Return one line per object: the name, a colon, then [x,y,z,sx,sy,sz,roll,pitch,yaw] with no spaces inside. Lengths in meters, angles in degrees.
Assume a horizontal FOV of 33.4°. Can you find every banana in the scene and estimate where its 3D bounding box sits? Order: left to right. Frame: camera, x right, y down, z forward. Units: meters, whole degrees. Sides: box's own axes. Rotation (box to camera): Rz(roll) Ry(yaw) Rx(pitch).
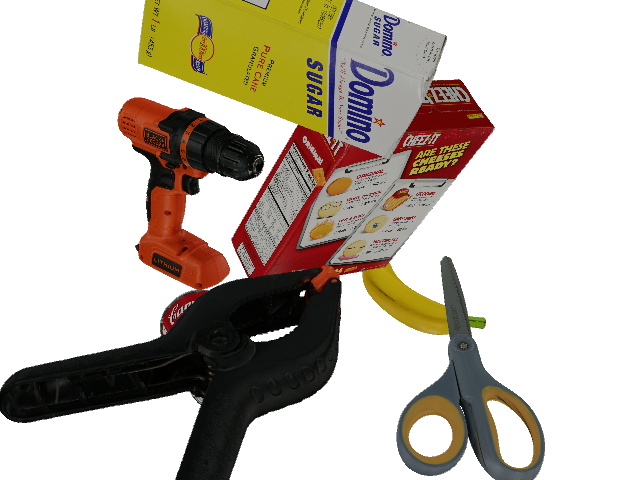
banana: [0.092,0.061,1.167,0.069,0.037,0.198,4,19,-36]

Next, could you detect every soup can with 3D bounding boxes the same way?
soup can: [-0.097,0.096,0.941,0.068,0.068,0.102,0,24,-24]

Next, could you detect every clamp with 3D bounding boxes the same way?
clamp: [-0.043,0.065,0.481,0.171,0.039,0.120,-27,50,-31]

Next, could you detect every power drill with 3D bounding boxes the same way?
power drill: [-0.134,-0.045,1.118,0.185,0.188,0.057,25,36,32]

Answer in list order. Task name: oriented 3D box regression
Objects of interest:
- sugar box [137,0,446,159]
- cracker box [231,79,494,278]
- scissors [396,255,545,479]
sugar box: [-0.021,-0.117,0.658,0.176,0.048,0.093,23,-29,-2]
cracker box: [0.032,-0.051,0.977,0.163,0.072,0.214,-9,-33,-36]
scissors: [0.076,0.081,0.689,0.096,0.016,0.202,-11,40,-12]
